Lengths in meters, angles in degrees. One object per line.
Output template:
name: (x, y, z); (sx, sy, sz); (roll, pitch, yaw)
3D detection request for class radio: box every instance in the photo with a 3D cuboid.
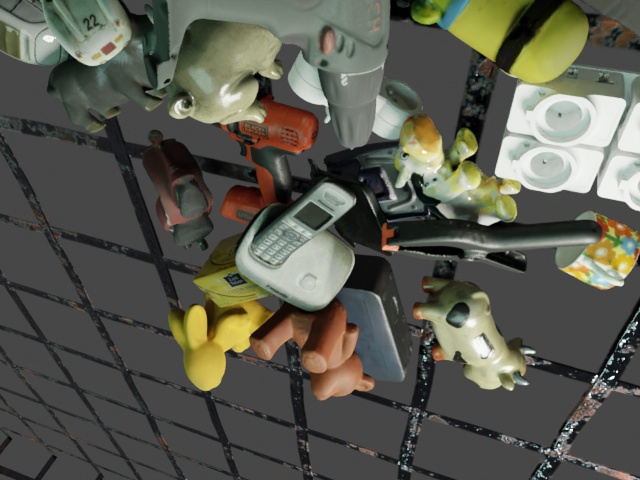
radio: (0.060, 0.122, 0.827); (0.131, 0.073, 0.229); (1, 134, 26)

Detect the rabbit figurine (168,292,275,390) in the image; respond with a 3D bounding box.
rabbit figurine: (-0.177, 0.166, 0.920); (0.122, 0.173, 0.162); (-16, 128, 43)

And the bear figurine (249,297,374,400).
bear figurine: (-0.002, 0.171, 0.759); (0.120, 0.132, 0.195); (9, 130, 28)

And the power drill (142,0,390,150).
power drill: (-0.036, -0.166, 0.432); (0.207, 0.086, 0.231); (-7, 129, -17)

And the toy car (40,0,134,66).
toy car: (-0.256, -0.260, 0.543); (0.202, 0.073, 0.056); (56, -176, 17)

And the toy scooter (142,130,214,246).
toy scooter: (-0.200, -0.074, 0.745); (0.135, 0.075, 0.184); (59, 160, 9)

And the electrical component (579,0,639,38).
electrical component: (0.237, -0.225, 0.388); (0.134, 0.058, 0.115); (33, 137, -7)

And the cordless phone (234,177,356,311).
cordless phone: (-0.001, -0.001, 0.644); (0.146, 0.089, 0.184); (33, 135, -23)

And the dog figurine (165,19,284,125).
dog figurine: (-0.068, -0.208, 0.487); (0.121, 0.172, 0.190); (25, 147, -14)

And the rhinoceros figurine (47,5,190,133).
rhinoceros figurine: (-0.221, -0.202, 0.613); (0.190, 0.073, 0.112); (-24, 115, 18)

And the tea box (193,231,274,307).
tea box: (-0.097, 0.034, 0.798); (0.170, 0.098, 0.068); (-20, 122, 38)

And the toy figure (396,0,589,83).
toy figure: (0.133, -0.197, 0.443); (0.180, 0.089, 0.082); (35, 131, -6)

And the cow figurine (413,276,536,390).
cow figurine: (0.220, 0.136, 0.752); (0.127, 0.085, 0.194); (-1, 131, 37)

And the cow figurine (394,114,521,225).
cow figurine: (0.131, -0.069, 0.579); (0.167, 0.068, 0.098); (31, 148, -27)

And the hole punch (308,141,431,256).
hole punch: (0.062, -0.056, 0.647); (0.116, 0.092, 0.142); (20, 149, 49)

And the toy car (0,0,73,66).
toy car: (-0.337, -0.254, 0.626); (0.161, 0.103, 0.109); (34, 139, -5)

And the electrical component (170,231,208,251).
electrical component: (-0.216, -0.021, 0.861); (0.063, 0.021, 0.093); (3, 134, 26)
